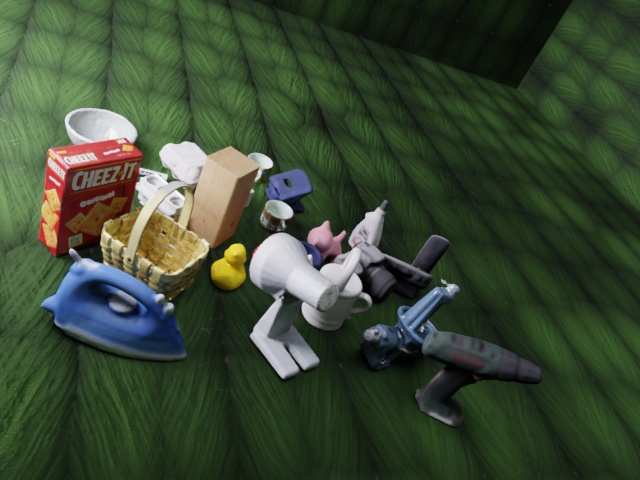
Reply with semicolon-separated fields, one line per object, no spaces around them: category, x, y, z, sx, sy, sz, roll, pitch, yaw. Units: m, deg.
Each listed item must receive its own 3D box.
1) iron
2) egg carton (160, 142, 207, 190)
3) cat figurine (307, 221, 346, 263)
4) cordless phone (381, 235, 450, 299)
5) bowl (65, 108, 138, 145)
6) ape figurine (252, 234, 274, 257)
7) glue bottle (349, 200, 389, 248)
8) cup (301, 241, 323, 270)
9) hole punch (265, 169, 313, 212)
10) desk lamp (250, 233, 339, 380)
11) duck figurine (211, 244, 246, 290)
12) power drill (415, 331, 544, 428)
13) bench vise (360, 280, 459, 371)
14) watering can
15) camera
iron;-0.339;0.114;1.003;0.258;0.141;0.118;24;34;-5
egg carton;-0.339;-0.192;1.471;0.150;0.069;0.107;44;38;23
cat figurine;0.013;0.005;1.404;0.128;0.117;0.067;-9;47;-41
cordless phone;0.230;0.043;1.440;0.147;0.185;0.094;22;34;-6
bowl;-0.540;-0.250;1.407;0.168;0.074;0.167;18;35;-13
ape figurine;-0.111;0.026;1.316;0.076;0.092;0.078;22;34;-6
glue bottle;0.136;-0.036;1.491;0.037;0.173;0.078;-14;51;-44
cup;-0.057;0.067;1.296;0.091;0.095;0.118;39;36;18
hole punch;-0.084;-0.137;1.550;0.101;0.091;0.108;1;42;-33
desk lamp;-0.055;0.122;1.119;0.118;0.213;0.202;-14;51;-44
duck figurine;-0.189;0.051;1.237;0.077;0.086;0.104;24;34;-4
power drill;0.295;0.279;1.151;0.229;0.208;0.076;26;34;-1
bench vise;0.198;0.184;1.201;0.208;0.219;0.121;-18;54;-46
watering can;0.032;0.095;1.231;0.173;0.194;0.101;15;36;-17
camera;0.116;0.079;1.390;0.136;0.100;0.143;42;37;21
